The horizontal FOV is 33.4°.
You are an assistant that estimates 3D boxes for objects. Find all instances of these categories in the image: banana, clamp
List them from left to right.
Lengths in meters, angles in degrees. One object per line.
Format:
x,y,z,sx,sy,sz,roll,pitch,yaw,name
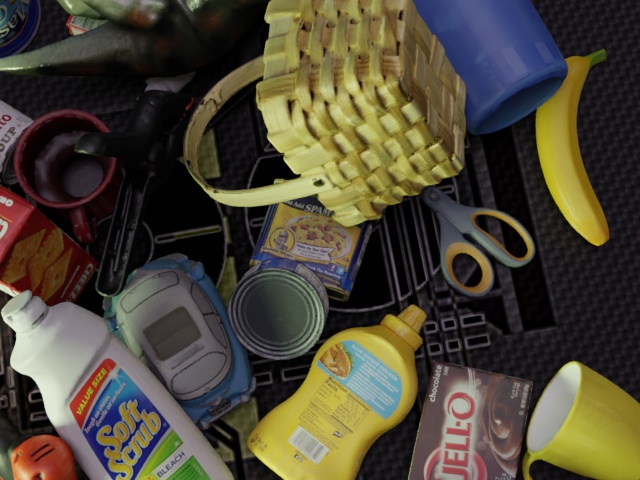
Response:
-0.160,-0.061,0.948,0.036,0.165,0.209,11,34,9,clamp
-0.041,-0.153,1.011,0.120,0.039,0.171,26,90,11,clamp
0.237,-0.093,1.002,0.069,0.037,0.198,3,77,4,banana

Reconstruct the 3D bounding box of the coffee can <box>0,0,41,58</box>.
-0.331,-0.239,1.000,0.103,0.140,0.103,0,77,1,coffee can

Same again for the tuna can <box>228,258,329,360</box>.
-0.035,0.060,0.937,0.086,0.033,0.086,3,109,10,tuna can

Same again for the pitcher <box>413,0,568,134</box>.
0.114,-0.217,0.990,0.144,0.149,0.243,-24,76,-21,pitcher

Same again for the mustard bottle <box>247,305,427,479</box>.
0.030,0.136,0.943,0.096,0.058,0.191,37,81,14,mustard bottle

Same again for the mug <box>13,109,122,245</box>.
-0.222,-0.052,0.983,0.093,0.081,0.117,-15,76,-2,mug

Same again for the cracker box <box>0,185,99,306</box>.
-0.296,-0.011,0.907,0.164,0.214,0.072,28,78,8,cracker box

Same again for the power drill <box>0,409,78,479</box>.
-0.269,0.190,0.905,0.188,0.184,0.057,35,49,24,power drill

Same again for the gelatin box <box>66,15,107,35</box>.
-0.194,-0.223,1.049,0.089,0.030,0.073,20,78,3,gelatin box

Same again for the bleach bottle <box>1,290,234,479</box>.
-0.175,0.144,0.870,0.102,0.068,0.250,-40,119,-9,bleach bottle

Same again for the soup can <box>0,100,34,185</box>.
-0.319,-0.104,1.006,0.102,0.068,0.068,31,79,7,soup can

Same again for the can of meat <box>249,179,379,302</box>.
-0.006,0.001,0.977,0.102,0.057,0.084,18,79,5,can of meat

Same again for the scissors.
0.103,-0.020,1.000,0.202,0.016,0.096,29,79,8,scissors

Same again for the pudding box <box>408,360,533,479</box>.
0.132,0.170,0.942,0.090,0.039,0.113,12,77,5,pudding box
